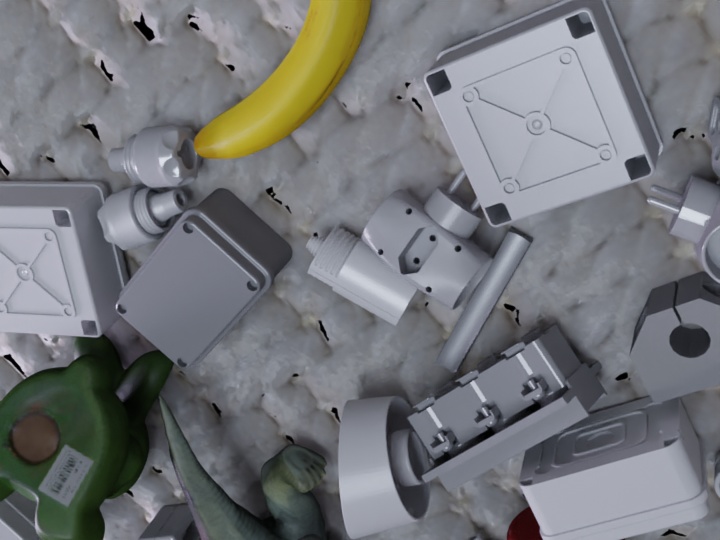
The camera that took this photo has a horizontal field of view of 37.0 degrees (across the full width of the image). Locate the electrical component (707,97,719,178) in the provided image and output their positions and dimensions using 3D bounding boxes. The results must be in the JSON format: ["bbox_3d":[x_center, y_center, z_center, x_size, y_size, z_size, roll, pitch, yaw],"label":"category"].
[{"bbox_3d":[0.236,-0.074,0.603,0.057,0.078,0.058,2,116,-1],"label":"electrical component"}]

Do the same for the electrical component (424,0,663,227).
[{"bbox_3d":[0.110,-0.095,0.644,0.109,0.056,0.108,-18,108,27],"label":"electrical component"}]

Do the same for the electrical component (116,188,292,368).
[{"bbox_3d":[-0.114,0.007,0.778,0.078,0.057,0.113,42,122,-4],"label":"electrical component"}]

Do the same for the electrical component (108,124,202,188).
[{"bbox_3d":[-0.146,-0.079,0.754,0.062,0.043,0.043,-2,115,22],"label":"electrical component"}]

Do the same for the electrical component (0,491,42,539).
[{"bbox_3d":[-0.284,0.192,0.903,0.109,0.108,0.056,44,119,-5],"label":"electrical component"}]

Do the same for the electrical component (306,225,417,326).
[{"bbox_3d":[0.000,0.000,0.740,0.081,0.043,0.043,29,122,4],"label":"electrical component"}]

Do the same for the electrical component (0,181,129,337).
[{"bbox_3d":[-0.239,-0.009,0.816,0.109,0.056,0.108,2,116,20],"label":"electrical component"}]

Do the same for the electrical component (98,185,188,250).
[{"bbox_3d":[-0.154,-0.041,0.776,0.062,0.043,0.043,-18,108,25],"label":"electrical component"}]

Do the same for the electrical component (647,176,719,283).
[{"bbox_3d":[0.207,-0.031,0.630,0.079,0.077,0.044,22,121,9],"label":"electrical component"}]

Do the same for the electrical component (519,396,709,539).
[{"bbox_3d":[0.171,0.136,0.722,0.113,0.078,0.057,-21,105,22],"label":"electrical component"}]

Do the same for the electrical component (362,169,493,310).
[{"bbox_3d":[0.054,-0.028,0.704,0.077,0.043,0.079,38,105,13],"label":"electrical component"}]

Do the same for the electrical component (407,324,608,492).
[{"bbox_3d":[0.097,0.093,0.736,0.121,0.079,0.063,-36,84,31],"label":"electrical component"}]

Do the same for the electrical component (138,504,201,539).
[{"bbox_3d":[-0.166,0.251,0.925,0.076,0.047,0.083,-12,111,24],"label":"electrical component"}]

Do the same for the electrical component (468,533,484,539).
[{"bbox_3d":[0.104,0.228,0.823,0.035,0.035,0.061,-31,99,30],"label":"electrical component"}]

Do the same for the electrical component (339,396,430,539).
[{"bbox_3d":[0.012,0.141,0.778,0.064,0.099,0.099,-14,110,19],"label":"electrical component"}]

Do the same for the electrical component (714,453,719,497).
[{"bbox_3d":[0.251,0.143,0.710,0.035,0.061,0.035,9,118,16],"label":"electrical component"}]
